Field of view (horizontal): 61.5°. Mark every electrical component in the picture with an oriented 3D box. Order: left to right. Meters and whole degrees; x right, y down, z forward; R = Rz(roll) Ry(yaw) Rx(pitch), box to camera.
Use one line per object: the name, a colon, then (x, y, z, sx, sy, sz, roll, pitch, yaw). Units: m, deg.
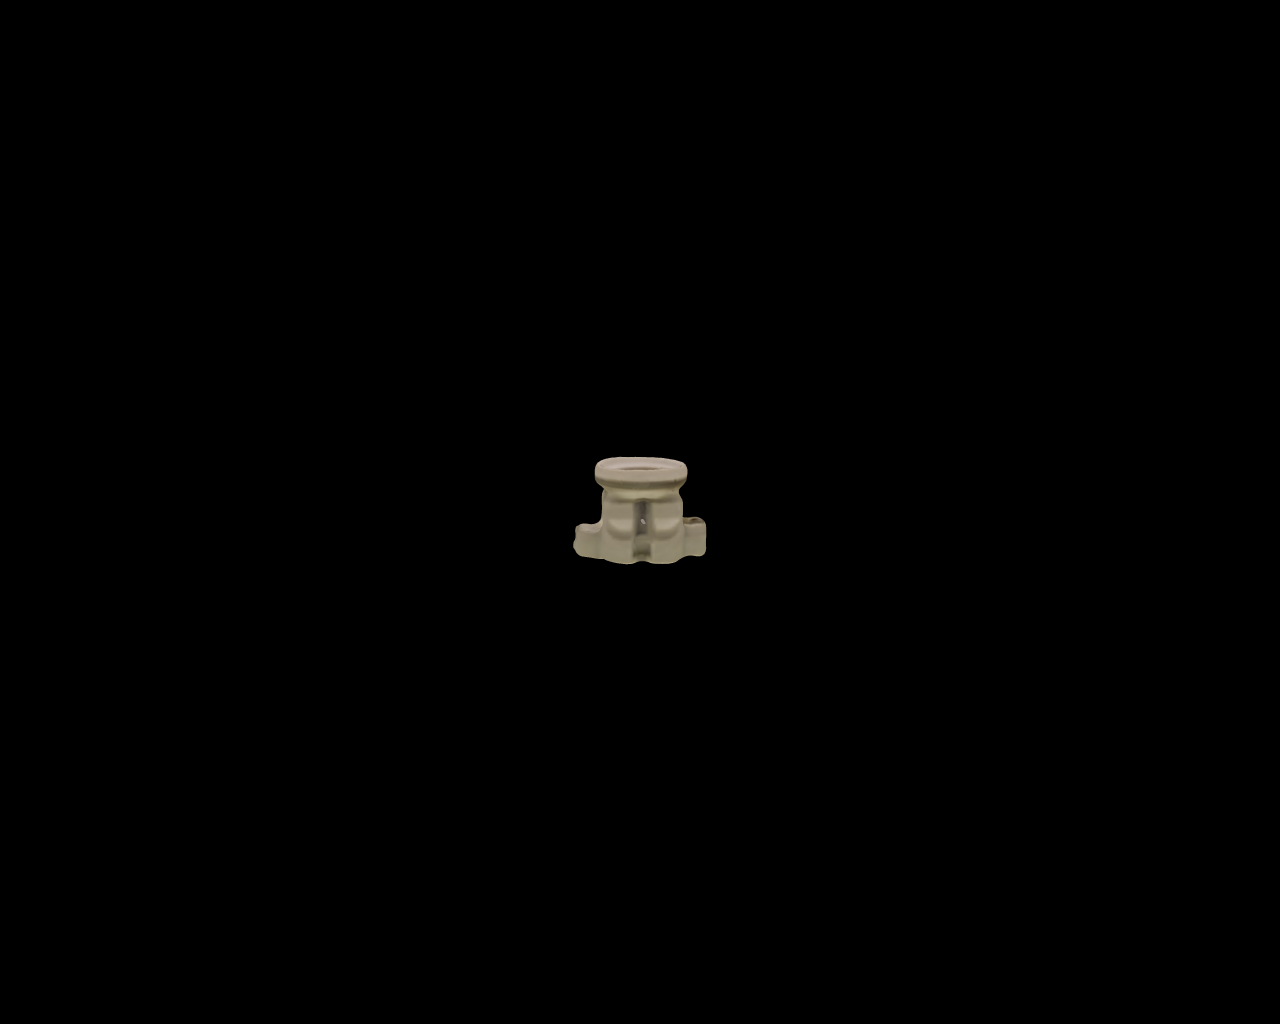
electrical component: (0.001, -0.003, 0.650, 0.078, 0.057, 0.058, 0, 12, -2)
